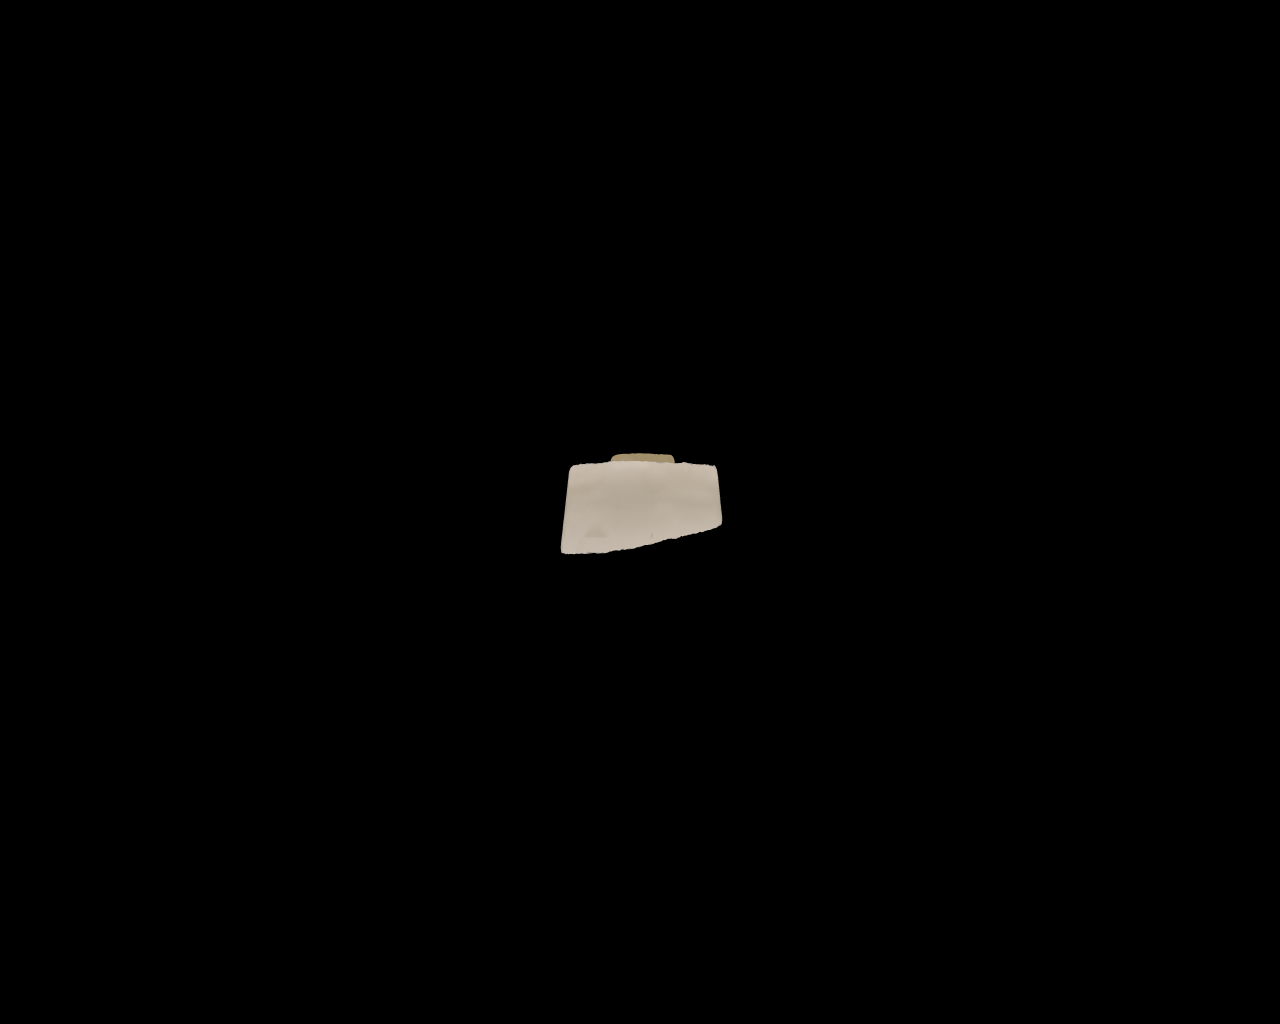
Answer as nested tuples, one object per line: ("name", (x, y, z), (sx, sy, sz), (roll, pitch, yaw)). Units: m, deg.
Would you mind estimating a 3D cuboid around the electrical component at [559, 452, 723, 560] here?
("electrical component", (0.001, -0.003, 0.650), (0.099, 0.064, 0.099), (0, -3, 0))
